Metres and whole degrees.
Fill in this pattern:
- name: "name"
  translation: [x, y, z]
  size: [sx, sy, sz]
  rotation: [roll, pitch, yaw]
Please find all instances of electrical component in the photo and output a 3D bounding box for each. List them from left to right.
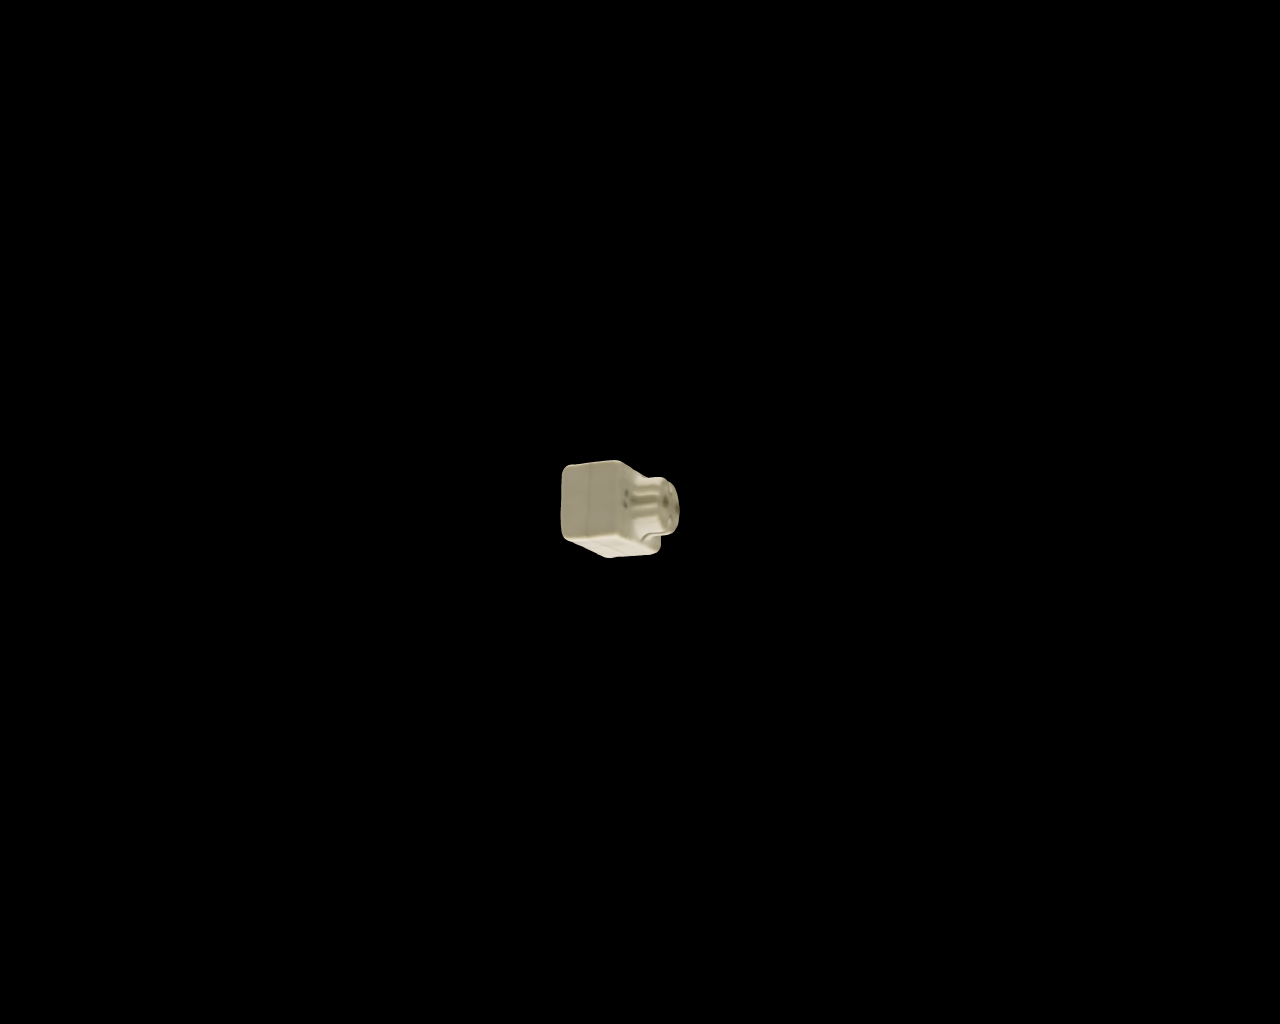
- name: "electrical component"
  translation: [0.001, -0.003, 0.650]
  size: [0.077, 0.047, 0.065]
  rotation: [-6, -15, 23]
